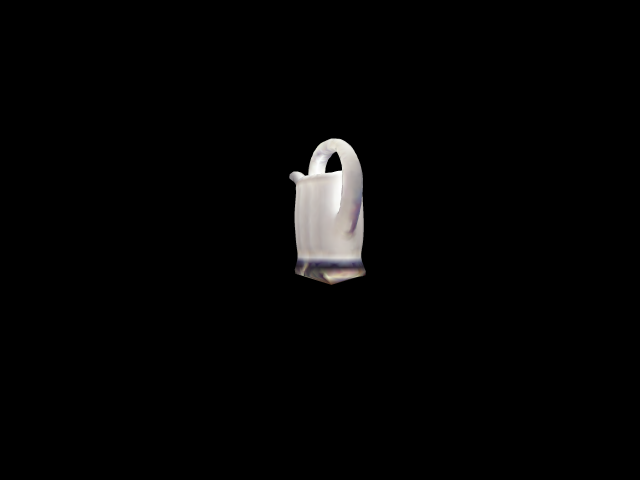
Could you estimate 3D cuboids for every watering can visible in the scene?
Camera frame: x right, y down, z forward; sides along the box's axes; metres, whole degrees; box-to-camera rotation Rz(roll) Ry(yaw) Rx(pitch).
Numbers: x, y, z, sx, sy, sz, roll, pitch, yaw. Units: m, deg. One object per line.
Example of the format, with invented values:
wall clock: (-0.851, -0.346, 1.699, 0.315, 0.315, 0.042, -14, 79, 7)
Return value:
watering can: (0.003, -0.043, 0.850, 0.104, 0.225, 0.347, 1, -2, -15)
